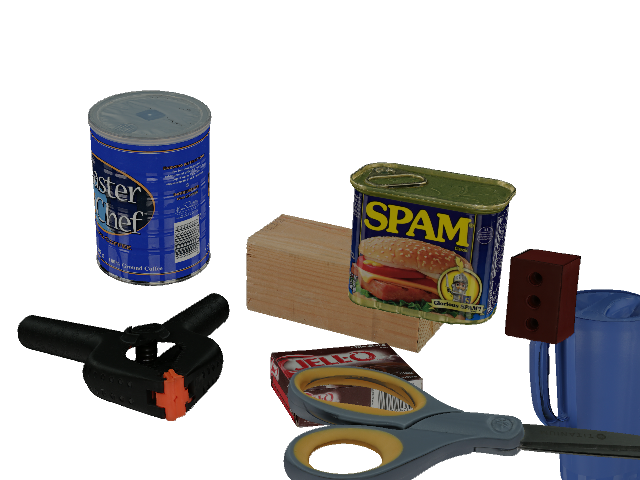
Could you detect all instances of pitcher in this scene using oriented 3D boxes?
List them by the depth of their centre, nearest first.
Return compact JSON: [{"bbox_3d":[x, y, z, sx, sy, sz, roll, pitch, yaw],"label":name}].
[{"bbox_3d":[0.341,0.189,1.306,0.149,0.243,0.144,4,14,22],"label":"pitcher"}]

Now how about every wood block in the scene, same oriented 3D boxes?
[{"bbox_3d":[0.029,0.044,1.175,0.206,0.091,0.090,13,26,23],"label":"wood block"}]

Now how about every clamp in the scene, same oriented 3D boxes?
[{"bbox_3d":[-0.116,0.077,0.763,0.164,0.036,0.210,-9,14,-25],"label":"clamp"}]

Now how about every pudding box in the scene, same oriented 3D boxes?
[{"bbox_3d":[0.020,0.123,0.923,0.113,0.039,0.090,-1,16,-17],"label":"pudding box"}]

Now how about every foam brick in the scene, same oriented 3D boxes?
[{"bbox_3d":[0.208,0.052,0.998,0.053,0.078,0.051,9,15,31],"label":"foam brick"}]

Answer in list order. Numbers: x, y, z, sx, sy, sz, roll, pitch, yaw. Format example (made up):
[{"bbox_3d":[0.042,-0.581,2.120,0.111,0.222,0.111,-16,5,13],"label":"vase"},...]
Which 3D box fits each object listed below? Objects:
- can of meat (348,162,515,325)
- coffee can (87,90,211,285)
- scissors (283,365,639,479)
[{"bbox_3d":[0.068,0.002,0.685,0.102,0.084,0.057,11,23,20],"label":"can of meat"},{"bbox_3d":[-0.146,-0.046,0.928,0.103,0.140,0.103,2,30,-2],"label":"coffee can"},{"bbox_3d":[0.071,0.099,0.492,0.202,0.016,0.096,12,32,21],"label":"scissors"}]
